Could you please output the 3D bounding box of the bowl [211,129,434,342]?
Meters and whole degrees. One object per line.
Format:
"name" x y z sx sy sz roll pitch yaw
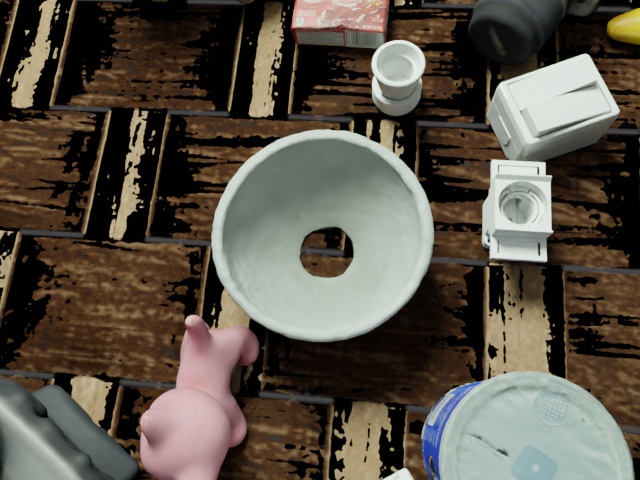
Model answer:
"bowl" 0.004 0.002 0.459 0.167 0.075 0.167 -1 74 5

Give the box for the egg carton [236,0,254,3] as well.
"egg carton" -0.054 -0.303 0.554 0.150 0.069 0.107 -41 75 -7

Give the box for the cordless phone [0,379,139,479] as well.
"cordless phone" -0.216 0.157 0.375 0.147 0.185 0.094 33 79 13

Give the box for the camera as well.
"camera" 0.176 -0.235 0.498 0.143 0.101 0.137 33 79 13

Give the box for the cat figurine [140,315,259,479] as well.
"cat figurine" -0.091 0.116 0.411 0.067 0.118 0.128 2 74 6
